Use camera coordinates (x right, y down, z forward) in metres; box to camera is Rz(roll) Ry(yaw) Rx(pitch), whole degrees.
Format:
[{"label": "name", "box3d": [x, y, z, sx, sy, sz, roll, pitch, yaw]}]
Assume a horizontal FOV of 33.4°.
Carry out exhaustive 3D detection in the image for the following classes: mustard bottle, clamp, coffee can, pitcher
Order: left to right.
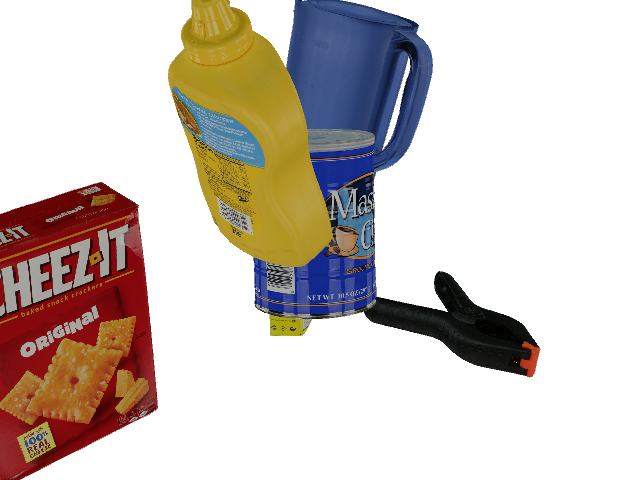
[{"label": "mustard bottle", "box3d": [-0.049, -0.072, 0.664, 0.096, 0.191, 0.058, 32, 61, 34]}, {"label": "coffee can", "box3d": [-0.006, -0.017, 0.876, 0.103, 0.140, 0.103, -1, 12, 0]}, {"label": "pitcher", "box3d": [0.023, -0.130, 1.144, 0.145, 0.243, 0.149, 10, 18, -7]}, {"label": "clamp", "box3d": [0.140, 0.077, 1.023, 0.172, 0.039, 0.120, 25, 36, 30]}]

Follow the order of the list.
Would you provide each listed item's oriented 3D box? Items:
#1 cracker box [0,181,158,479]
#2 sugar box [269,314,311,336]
[{"label": "cracker box", "box3d": [-0.226, 0.078, 0.902, 0.163, 0.214, 0.072, -23, 35, -36]}, {"label": "sugar box", "box3d": [-0.033, 0.015, 1.245, 0.048, 0.176, 0.093, 0, 17, 10]}]
